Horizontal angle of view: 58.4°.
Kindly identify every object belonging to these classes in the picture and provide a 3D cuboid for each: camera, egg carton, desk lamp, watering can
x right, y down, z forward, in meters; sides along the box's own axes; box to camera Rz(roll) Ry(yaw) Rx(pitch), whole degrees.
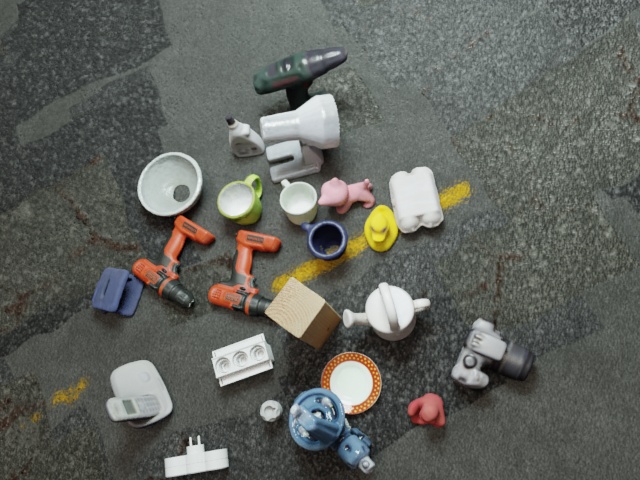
[{"bbox_3d":[0.351,0.244,1.154,0.136,0.101,0.143,22,78,16],"label":"camera"},{"bbox_3d":[0.216,-0.091,1.301,0.107,0.069,0.150,-13,71,7],"label":"egg carton"},{"bbox_3d":[-0.045,-0.233,1.317,0.203,0.214,0.118,-15,71,6],"label":"desk lamp"},{"bbox_3d":[0.137,0.149,1.175,0.173,0.194,0.100,-34,70,-1],"label":"watering can"}]

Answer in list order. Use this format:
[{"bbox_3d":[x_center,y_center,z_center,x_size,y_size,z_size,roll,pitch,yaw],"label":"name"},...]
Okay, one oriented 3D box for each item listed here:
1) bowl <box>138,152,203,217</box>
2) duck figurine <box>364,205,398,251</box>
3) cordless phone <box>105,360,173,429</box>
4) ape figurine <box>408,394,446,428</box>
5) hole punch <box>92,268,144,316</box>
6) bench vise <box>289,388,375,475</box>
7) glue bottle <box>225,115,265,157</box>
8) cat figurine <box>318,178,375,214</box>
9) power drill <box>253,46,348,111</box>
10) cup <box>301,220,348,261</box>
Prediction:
[{"bbox_3d":[-0.358,-0.127,1.417,0.167,0.075,0.167,-3,72,10],"label":"bowl"},{"bbox_3d":[0.136,-0.034,1.289,0.077,0.086,0.104,4,74,12],"label":"duck figurine"},{"bbox_3d":[-0.407,0.329,1.226,0.094,0.185,0.147,-35,70,-1],"label":"cordless phone"},{"bbox_3d":[0.218,0.346,1.152,0.077,0.092,0.076,39,83,19],"label":"ape figurine"},{"bbox_3d":[-0.489,0.122,1.355,0.101,0.091,0.109,10,75,14],"label":"hole punch"},{"bbox_3d":[0.023,0.364,1.115,0.207,0.220,0.121,20,78,16],"label":"bench vise"},{"bbox_3d":[-0.191,-0.253,1.372,0.078,0.173,0.037,-5,72,9],"label":"glue bottle"},{"bbox_3d":[0.057,-0.110,1.311,0.127,0.118,0.067,-16,71,6],"label":"cat figurine"},{"bbox_3d":[-0.034,-0.371,1.361,0.229,0.209,0.075,-10,71,8],"label":"power drill"},{"bbox_3d":[0.012,0.005,1.296,0.117,0.095,0.092,31,81,18],"label":"cup"}]
